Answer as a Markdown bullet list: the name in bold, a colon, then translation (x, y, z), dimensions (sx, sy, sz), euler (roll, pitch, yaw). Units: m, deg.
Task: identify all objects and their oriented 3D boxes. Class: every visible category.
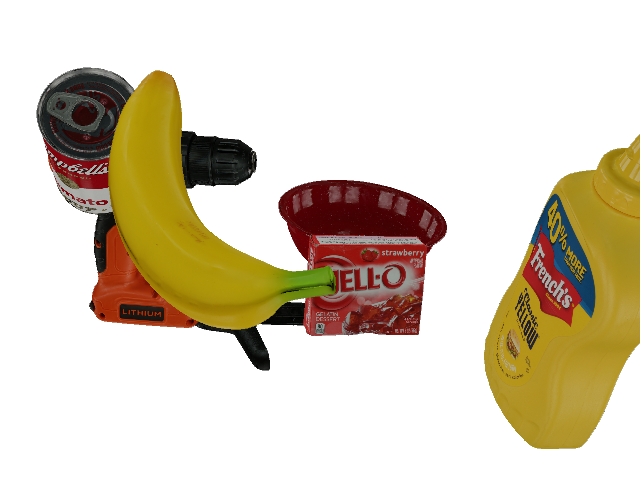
- **mustard bottle**: translation (0.144, 0.021, 0.573), dimensions (0.058, 0.192, 0.096), euler (3, 44, -13)
- **banana**: translation (-0.066, -0.016, 0.515), dimensions (0.069, 0.037, 0.198), euler (-26, 47, -15)
- **gelatin box**: translation (0.034, 0.034, 0.815), dimensions (0.089, 0.073, 0.030), euler (1, 15, -11)
- **soup can**: translation (-0.158, -0.067, 0.746), dimensions (0.068, 0.068, 0.102), euler (0, -20, -7)
- **bowl**: translation (0.037, -0.002, 1.021), dimensions (0.162, 0.055, 0.162), euler (6, 25, -3)
- **clamp**: translation (-0.092, 0.092, 1.256), dimensions (0.210, 0.036, 0.164), euler (13, 23, 27)
- **power drill**: translation (-0.146, -0.013, 0.966), dimensions (0.184, 0.188, 0.057), euler (4, 28, 9)
